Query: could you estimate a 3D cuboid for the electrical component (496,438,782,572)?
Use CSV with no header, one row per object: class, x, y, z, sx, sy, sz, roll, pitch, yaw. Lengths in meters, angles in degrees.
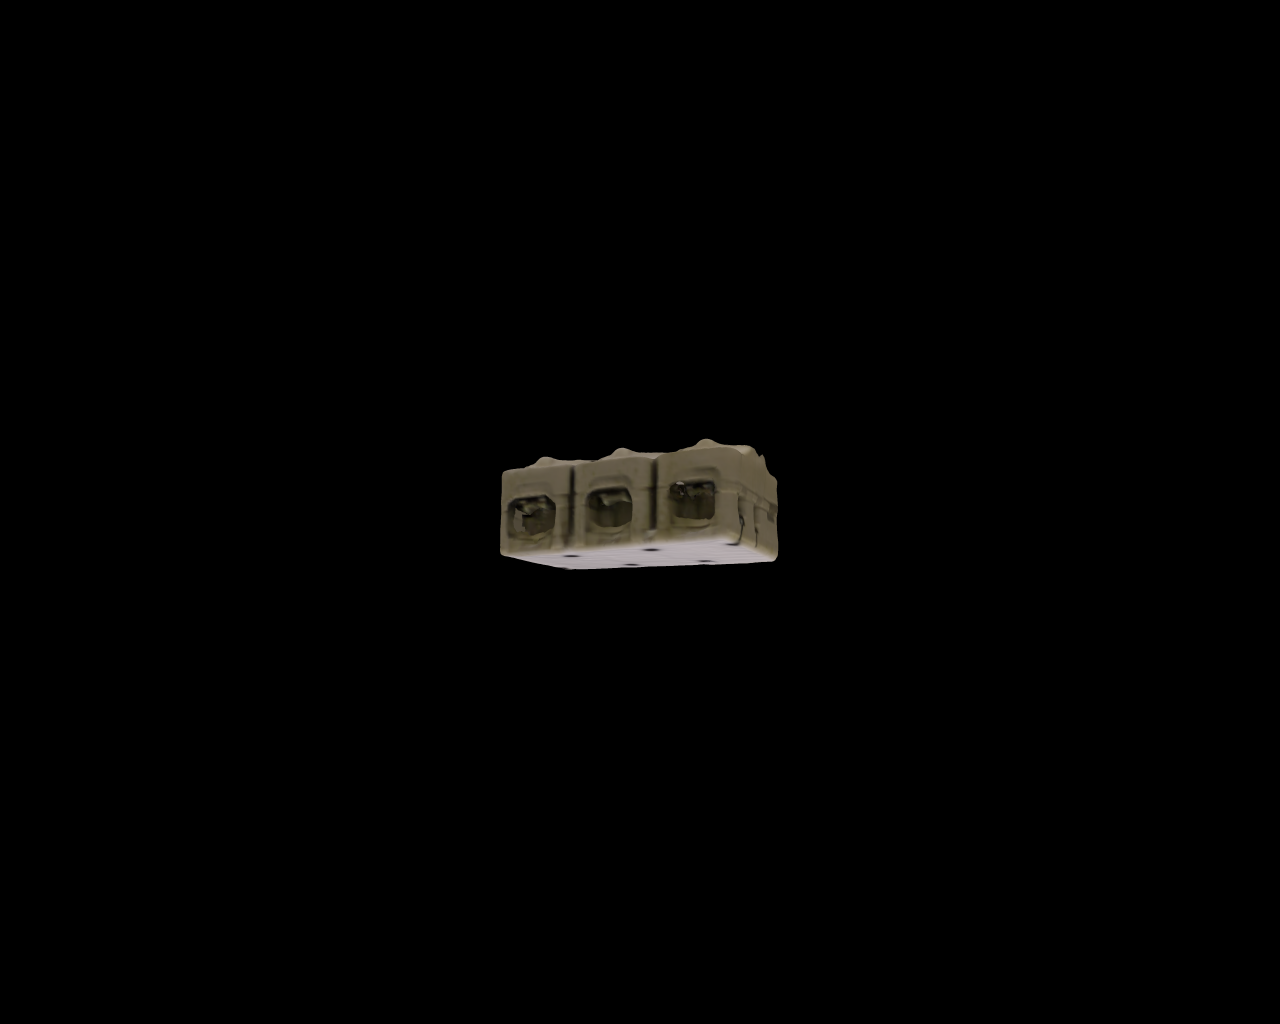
electrical component,0.001,-0.003,0.650,0.150,0.061,0.089,-5,-11,24
